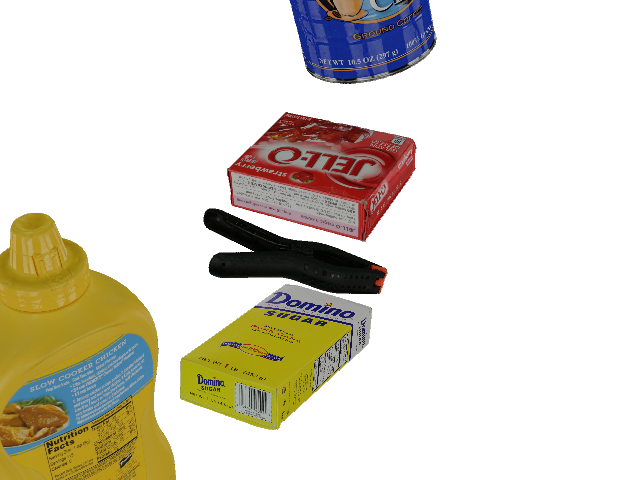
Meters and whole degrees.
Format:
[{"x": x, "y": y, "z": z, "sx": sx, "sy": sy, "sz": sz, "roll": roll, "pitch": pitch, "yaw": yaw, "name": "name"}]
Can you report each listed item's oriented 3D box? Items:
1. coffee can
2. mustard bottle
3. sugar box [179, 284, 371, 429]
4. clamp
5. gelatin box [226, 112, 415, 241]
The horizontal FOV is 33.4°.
[{"x": 0.022, "y": -0.200, "z": 0.772, "sx": 0.103, "sy": 0.140, "sz": 0.103, "roll": -11, "pitch": 35, "yaw": 7, "name": "coffee can"}, {"x": -0.121, "y": 0.071, "z": 0.505, "sx": 0.096, "sy": 0.192, "sz": 0.058, "roll": -25, "pitch": 42, "yaw": -31, "name": "mustard bottle"}, {"x": -0.034, "y": 0.094, "z": 0.919, "sx": 0.093, "sy": 0.048, "sz": 0.176, "roll": 15, "pitch": 28, "yaw": 23, "name": "sugar box"}, {"x": -0.030, "y": 0.024, "z": 1.144, "sx": 0.210, "sy": 0.036, "sz": 0.164, "roll": 16, "pitch": 18, "yaw": -6, "name": "clamp"}, {"x": 0.002, "y": -0.040, "z": 0.625, "sx": 0.089, "sy": 0.030, "sz": 0.073, "roll": 15, "pitch": 39, "yaw": 22, "name": "gelatin box"}]
